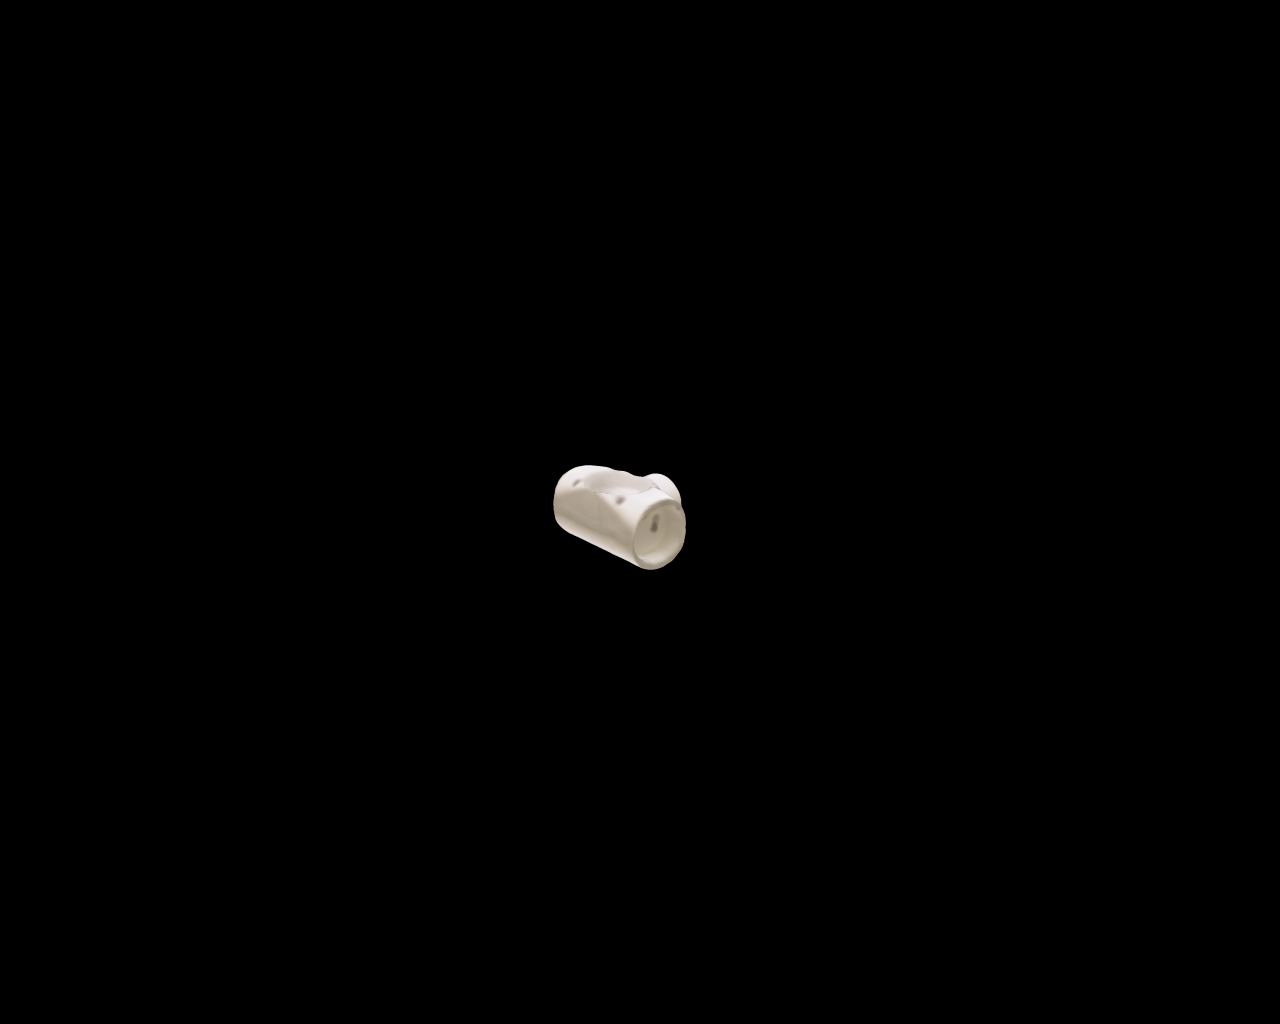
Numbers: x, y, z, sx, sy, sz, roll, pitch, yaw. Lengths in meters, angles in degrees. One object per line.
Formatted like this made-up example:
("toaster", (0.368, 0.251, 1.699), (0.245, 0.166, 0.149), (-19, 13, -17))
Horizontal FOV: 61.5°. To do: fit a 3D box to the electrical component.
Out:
("electrical component", (0.001, -0.003, 0.650), (0.079, 0.044, 0.077), (-17, 28, -37))
